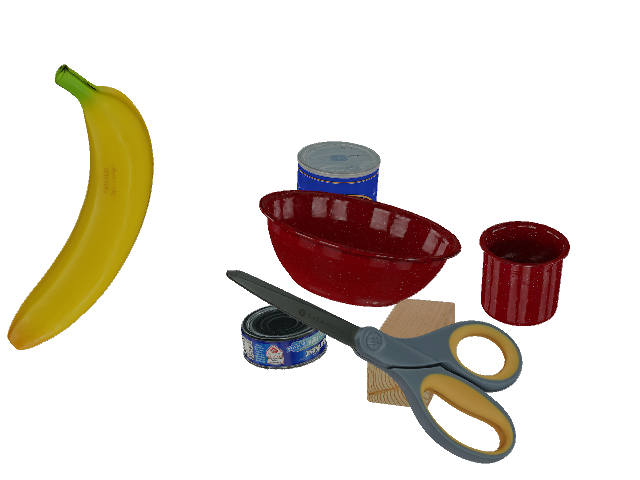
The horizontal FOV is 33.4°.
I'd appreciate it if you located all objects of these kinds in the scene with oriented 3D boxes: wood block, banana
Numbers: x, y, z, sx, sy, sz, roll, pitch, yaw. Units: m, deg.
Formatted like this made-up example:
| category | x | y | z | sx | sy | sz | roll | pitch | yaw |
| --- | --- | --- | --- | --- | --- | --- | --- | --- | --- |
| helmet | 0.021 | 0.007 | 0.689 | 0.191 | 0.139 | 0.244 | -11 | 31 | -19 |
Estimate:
| category | x | y | z | sx | sy | sz | roll | pitch | yaw |
| --- | --- | --- | --- | --- | --- | --- | --- | --- | --- |
| wood block | 0.138 | 0.163 | 1.582 | 0.091 | 0.090 | 0.205 | 5 | 17 | 16 |
| banana | -0.141 | -0.015 | 0.646 | 0.069 | 0.198 | 0.037 | 7 | 29 | -19 |

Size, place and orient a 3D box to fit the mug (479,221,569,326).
| category | x | y | z | sx | sy | sz | roll | pitch | yaw |
| --- | --- | --- | --- | --- | --- | --- | --- | --- | --- |
| mug | 0.210 | 0.031 | 1.138 | 0.093 | 0.081 | 0.117 | -6 | 30 | -8 |

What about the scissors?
| category | x | y | z | sx | sy | sz | roll | pitch | yaw |
| --- | --- | --- | --- | --- | --- | --- | --- | --- | --- |
| scissors | 0.046 | 0.054 | 0.653 | 0.202 | 0.096 | 0.016 | 41 | -32 | -1 |

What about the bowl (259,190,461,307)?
| category | x | y | z | sx | sy | sz | roll | pitch | yaw |
| --- | --- | --- | --- | --- | --- | --- | --- | --- | --- |
| bowl | 0.026 | 0.010 | 0.839 | 0.162 | 0.055 | 0.162 | 11 | 16 | -3 |

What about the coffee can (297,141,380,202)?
| category | x | y | z | sx | sy | sz | roll | pitch | yaw |
| --- | --- | --- | --- | --- | --- | --- | --- | --- | --- |
| coffee can | 0.020 | -0.041 | 1.343 | 0.103 | 0.140 | 0.103 | 2 | 27 | -1 |

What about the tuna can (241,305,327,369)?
| category | x | y | z | sx | sy | sz | roll | pitch | yaw |
| --- | --- | --- | --- | --- | --- | --- | --- | --- | --- |
| tuna can | -0.037 | 0.095 | 1.077 | 0.086 | 0.034 | 0.086 | -5 | 22 | 2 |
